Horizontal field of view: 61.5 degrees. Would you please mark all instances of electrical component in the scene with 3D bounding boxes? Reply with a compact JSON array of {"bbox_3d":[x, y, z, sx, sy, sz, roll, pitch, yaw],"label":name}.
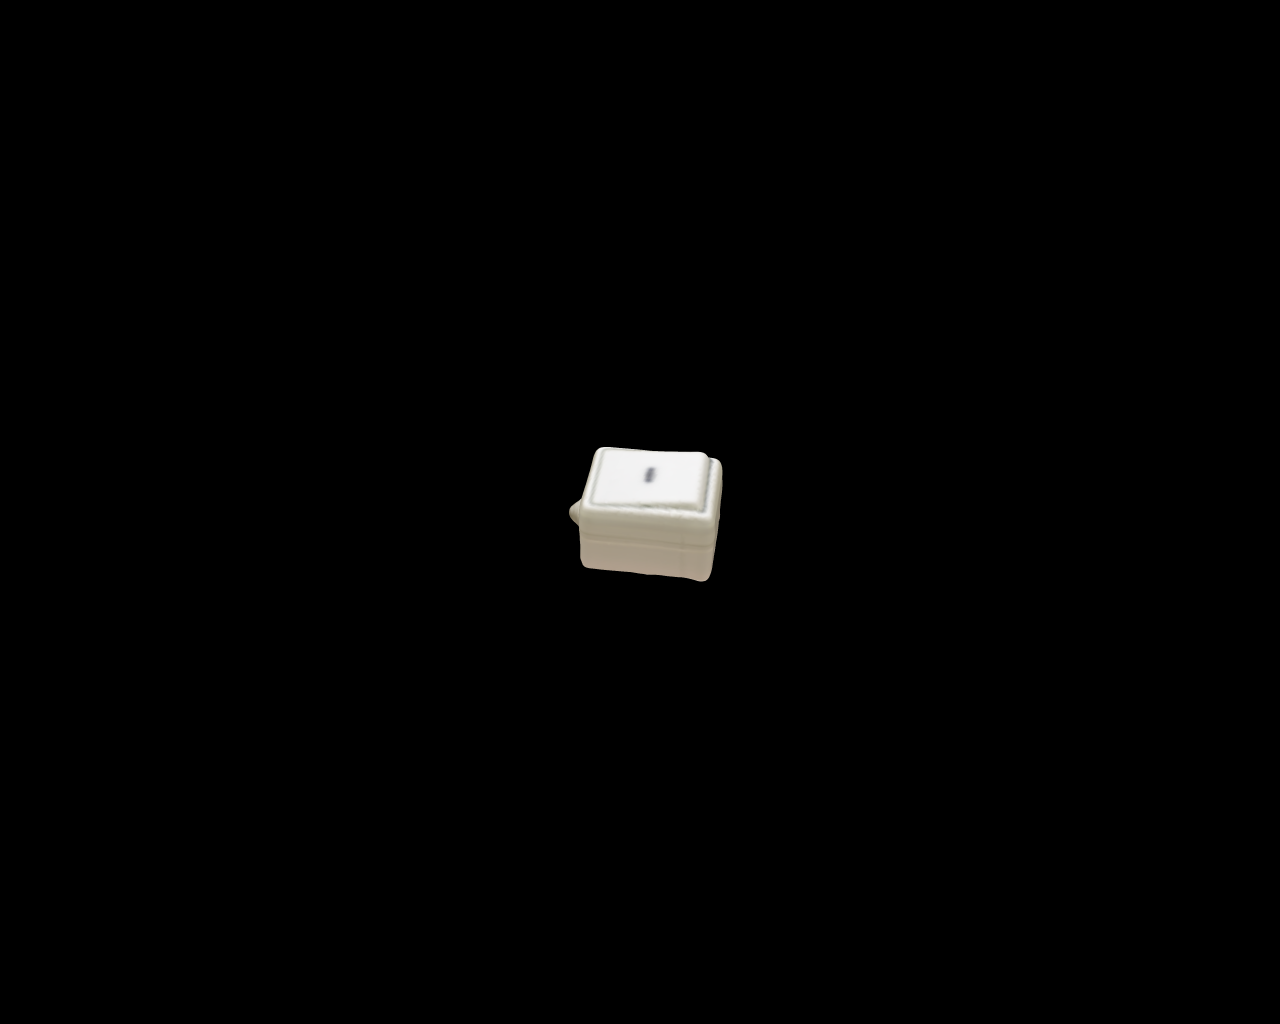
[{"bbox_3d":[0.001,-0.003,0.650,0.096,0.061,0.062,6,43,7],"label":"electrical component"}]
